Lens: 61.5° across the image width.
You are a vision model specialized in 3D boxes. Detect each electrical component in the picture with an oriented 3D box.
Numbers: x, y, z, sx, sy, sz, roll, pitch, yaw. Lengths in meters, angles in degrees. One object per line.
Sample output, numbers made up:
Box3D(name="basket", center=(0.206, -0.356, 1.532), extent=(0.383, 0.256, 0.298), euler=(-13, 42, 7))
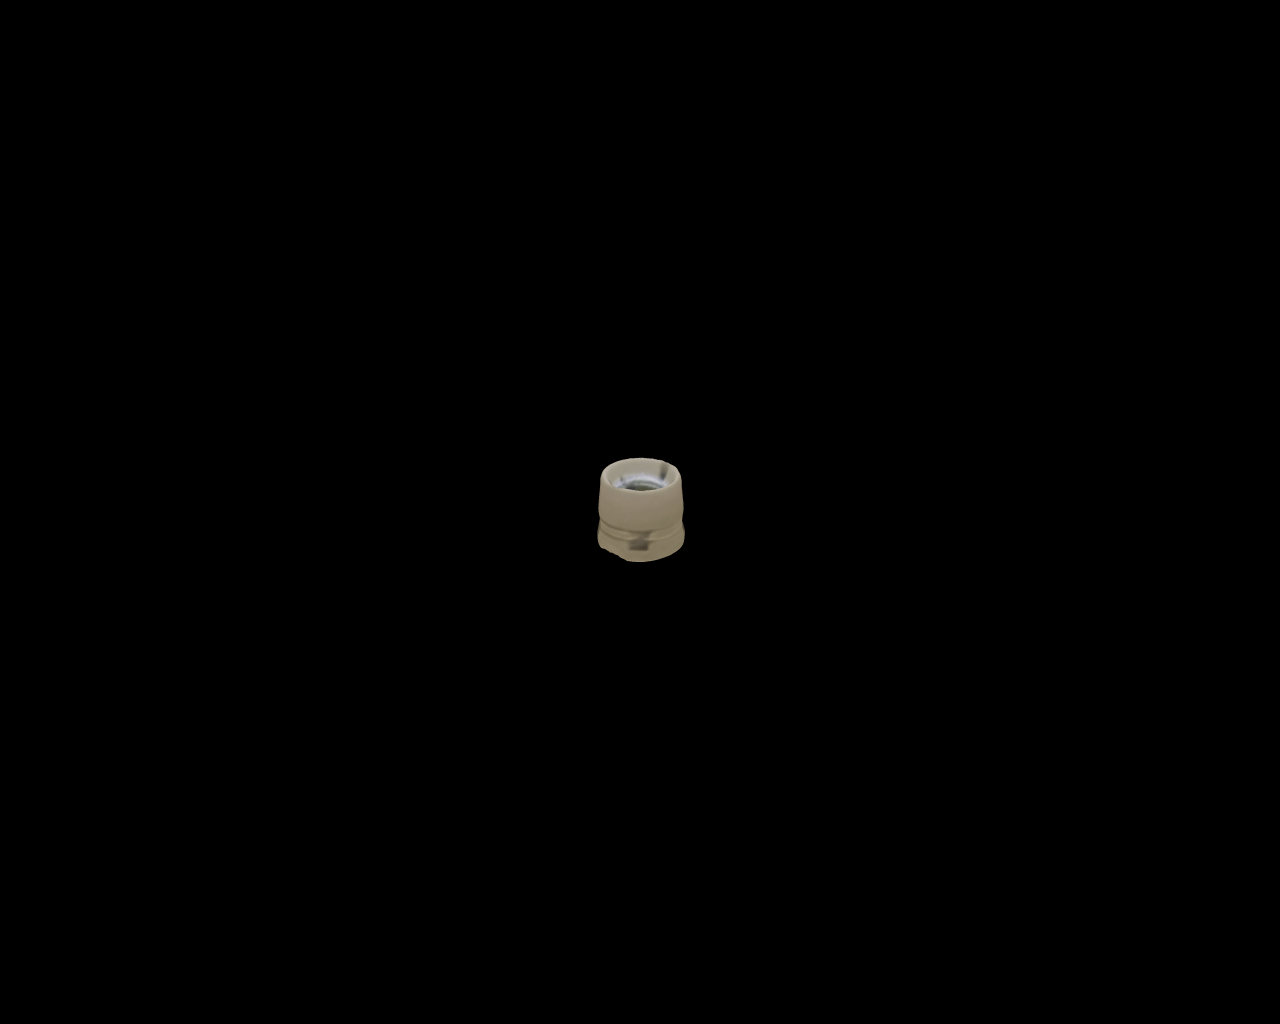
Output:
Box3D(name="electrical component", center=(0.001, -0.003, 0.650), extent=(0.055, 0.047, 0.055), euler=(0, 28, 0))
